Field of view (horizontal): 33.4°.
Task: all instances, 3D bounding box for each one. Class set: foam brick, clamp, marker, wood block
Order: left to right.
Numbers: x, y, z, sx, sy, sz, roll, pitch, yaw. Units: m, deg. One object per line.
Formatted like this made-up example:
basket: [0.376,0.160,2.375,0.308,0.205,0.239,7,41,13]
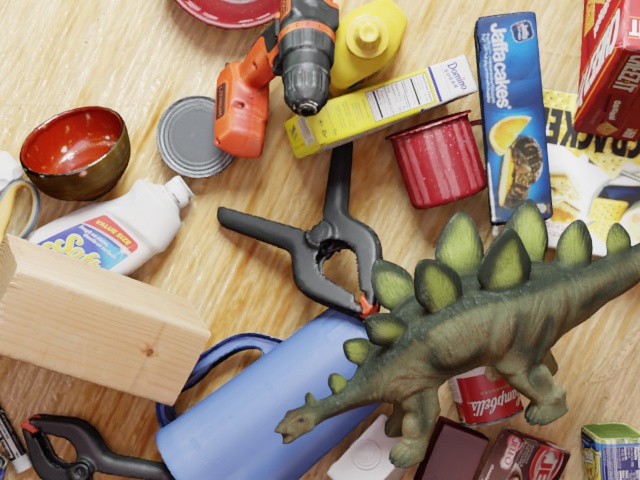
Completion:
marker: [-0.343,0.192,1.138,0.020,0.020,0.121,-28,92,1]
wood block: [-0.226,0.081,1.047,0.205,0.090,0.091,23,101,-30]
clamp: [-0.237,0.238,1.128,0.120,0.039,0.171,-42,91,0]
clamp: [-0.007,0.001,1.080,0.164,0.036,0.210,-28,60,6]
foam brick: [0.137,0.232,1.118,0.053,0.051,0.078,23,92,1]

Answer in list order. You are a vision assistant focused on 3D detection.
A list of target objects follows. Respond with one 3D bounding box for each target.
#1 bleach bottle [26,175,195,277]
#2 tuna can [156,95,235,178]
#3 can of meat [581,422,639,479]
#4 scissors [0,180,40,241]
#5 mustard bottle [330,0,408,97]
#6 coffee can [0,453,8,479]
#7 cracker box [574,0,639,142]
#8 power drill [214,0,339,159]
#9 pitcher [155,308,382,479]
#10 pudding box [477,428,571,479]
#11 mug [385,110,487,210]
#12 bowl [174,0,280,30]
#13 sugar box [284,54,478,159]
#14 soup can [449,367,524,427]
bleach bottle: [-0.246,0.008,1.110,0.251,0.068,0.102,-35,89,-1]
tuna can: [-0.127,-0.108,1.118,0.086,0.034,0.086,0,92,1]
can of meat: [0.302,0.236,1.093,0.057,0.102,0.084,-4,90,1]
scissors: [-0.349,0.026,1.070,0.096,0.016,0.201,23,79,7]
mustard bottle: [0.042,-0.187,1.034,0.096,0.191,0.058,-44,92,2]
coffee can: [-0.387,0.289,1.100,0.103,0.103,0.140,12,92,0]
cracker box: [0.296,-0.226,1.012,0.072,0.164,0.213,9,69,2]
power drill: [-0.042,-0.157,1.021,0.057,0.188,0.184,17,55,-23]
pitcher: [-0.044,0.168,1.087,0.243,0.145,0.149,-39,111,-2]
pudding box: [0.202,0.256,1.103,0.089,0.039,0.113,23,95,-42]
mug: [0.133,-0.084,1.093,0.117,0.093,0.081,-20,97,-16]
bowl: [-0.085,-0.294,1.100,0.162,0.055,0.162,0,92,0]
sugar box: [0.059,-0.133,1.066,0.176,0.093,0.048,-23,94,-15]
soup can: [0.166,0.135,1.107,0.068,0.068,0.102,-15,91,1]
